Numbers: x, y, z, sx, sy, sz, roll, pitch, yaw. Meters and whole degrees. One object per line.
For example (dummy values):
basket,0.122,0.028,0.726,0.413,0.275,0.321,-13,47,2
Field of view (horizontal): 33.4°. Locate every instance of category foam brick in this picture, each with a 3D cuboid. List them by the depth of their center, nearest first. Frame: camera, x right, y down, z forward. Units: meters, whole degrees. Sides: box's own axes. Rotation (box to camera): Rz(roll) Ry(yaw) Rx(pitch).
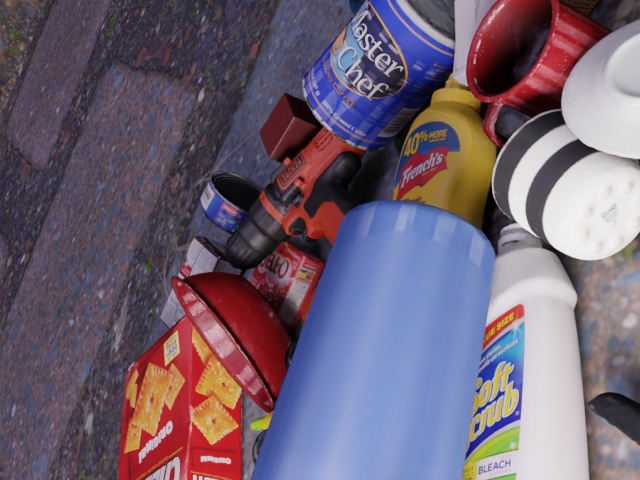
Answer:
foam brick,-0.013,-0.103,1.071,0.053,0.078,0.051,-55,32,24

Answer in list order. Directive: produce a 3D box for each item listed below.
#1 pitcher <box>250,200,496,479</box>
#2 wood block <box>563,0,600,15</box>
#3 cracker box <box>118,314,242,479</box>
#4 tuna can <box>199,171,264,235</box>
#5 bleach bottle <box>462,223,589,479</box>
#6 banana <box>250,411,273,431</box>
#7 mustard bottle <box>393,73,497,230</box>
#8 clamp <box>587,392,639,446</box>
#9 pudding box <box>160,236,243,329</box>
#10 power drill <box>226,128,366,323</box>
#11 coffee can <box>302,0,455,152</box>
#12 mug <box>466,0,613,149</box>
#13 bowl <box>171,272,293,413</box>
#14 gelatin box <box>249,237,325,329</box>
pitcher,0.033,0.105,0.686,0.149,0.145,0.242,0,61,33
wood block,0.170,-0.277,0.855,0.091,0.090,0.206,-54,32,28
cracker box,-0.149,0.203,1.112,0.164,0.072,0.213,-41,40,43
tuna can,-0.086,-0.036,1.146,0.034,0.086,0.086,-59,30,22
bleach bottle,0.128,0.105,0.705,0.103,0.068,0.250,-38,38,48
banana,-0.018,0.212,0.917,0.070,0.037,0.198,-62,27,31
mustard bottle,0.098,-0.047,0.860,0.096,0.058,0.191,-15,58,58
clamp,0.216,0.134,0.554,0.210,0.036,0.164,-34,43,44
pudding box,-0.135,0.061,1.219,0.090,0.039,0.113,34,104,60
power drill,-0.006,0.001,0.974,0.185,0.057,0.188,-49,41,20
coffee can,0.064,-0.162,0.950,0.141,0.102,0.103,-46,35,37
mug,0.161,-0.117,0.771,0.117,0.081,0.093,-65,28,8
bowl,-0.073,0.086,1.015,0.055,0.162,0.162,-36,24,-15
gelatin box,-0.037,0.037,1.069,0.073,0.030,0.089,-64,29,8
